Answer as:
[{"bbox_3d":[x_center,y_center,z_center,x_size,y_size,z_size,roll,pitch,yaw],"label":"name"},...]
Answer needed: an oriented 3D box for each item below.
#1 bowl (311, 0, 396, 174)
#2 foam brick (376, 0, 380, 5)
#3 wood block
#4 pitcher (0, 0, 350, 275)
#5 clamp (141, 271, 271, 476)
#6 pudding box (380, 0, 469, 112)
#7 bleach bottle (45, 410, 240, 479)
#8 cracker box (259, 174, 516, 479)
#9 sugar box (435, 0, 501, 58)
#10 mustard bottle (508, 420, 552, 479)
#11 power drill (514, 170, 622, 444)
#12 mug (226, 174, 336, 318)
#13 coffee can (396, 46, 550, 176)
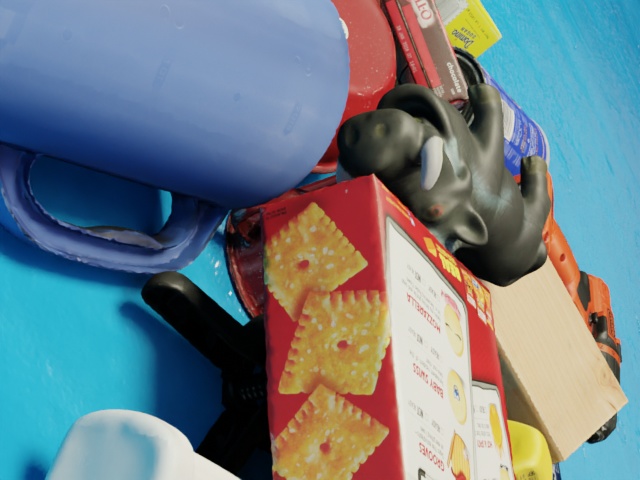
[{"bbox_3d":[-0.001,-0.128,0.708,0.161,0.055,0.162,18,61,-36],"label":"bowl"},{"bbox_3d":[0.026,-0.188,0.853,0.078,0.053,0.051,0,72,-61],"label":"foam brick"},{"bbox_3d":[0.116,0.054,0.765,0.090,0.090,0.206,-28,88,-41],"label":"wood block"},{"bbox_3d":[-0.104,-0.082,0.473,0.242,0.145,0.149,10,52,-56],"label":"pitcher"},{"bbox_3d":[-0.036,0.088,0.573,0.171,0.039,0.120,20,69,-55],"label":"clamp"},{"bbox_3d":[0.075,-0.132,0.779,0.113,0.039,0.090,19,51,-89],"label":"pudding box"},{"bbox_3d":[-0.027,0.168,0.496,0.250,0.068,0.102,41,60,-47],"label":"bleach bottle"},{"bbox_3d":[0.038,0.100,0.515,0.164,0.072,0.213,39,42,-54],"label":"cracker box"},{"bbox_3d":[0.084,-0.236,0.932,0.093,0.048,0.176,41,12,-45],"label":"sugar box"},{"bbox_3d":[0.120,0.206,0.715,0.058,0.096,0.191,-69,145,-52],"label":"mustard bottle"},{"bbox_3d":[0.196,0.050,0.880,0.187,0.057,0.184,58,25,-30],"label":"power drill"},{"bbox_3d":[-0.004,0.001,0.639,0.117,0.082,0.093,41,39,-45],"label":"mug"},{"bbox_3d":[0.124,-0.090,0.918,0.140,0.103,0.103,31,47,-52],"label":"coffee can"}]
